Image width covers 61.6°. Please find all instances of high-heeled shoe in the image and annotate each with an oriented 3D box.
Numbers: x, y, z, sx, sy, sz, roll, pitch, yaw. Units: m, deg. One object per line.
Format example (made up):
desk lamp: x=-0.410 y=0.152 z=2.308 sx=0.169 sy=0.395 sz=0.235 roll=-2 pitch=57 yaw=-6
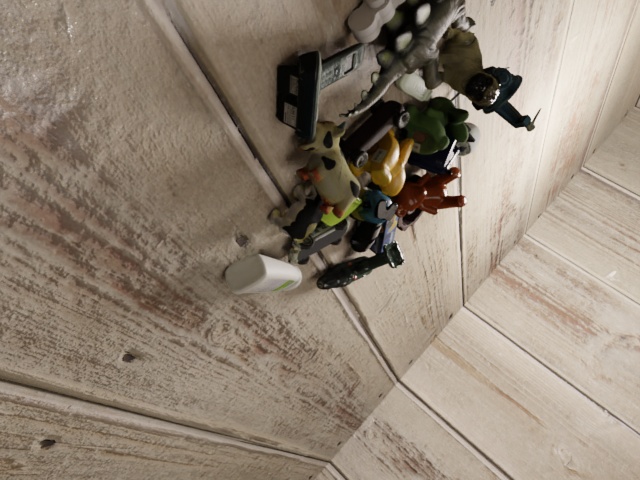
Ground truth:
high-heeled shoe: x=0.152 y=-0.072 z=1.463 sx=0.248 sy=0.086 sz=0.145 roll=-60 pitch=161 yaw=14

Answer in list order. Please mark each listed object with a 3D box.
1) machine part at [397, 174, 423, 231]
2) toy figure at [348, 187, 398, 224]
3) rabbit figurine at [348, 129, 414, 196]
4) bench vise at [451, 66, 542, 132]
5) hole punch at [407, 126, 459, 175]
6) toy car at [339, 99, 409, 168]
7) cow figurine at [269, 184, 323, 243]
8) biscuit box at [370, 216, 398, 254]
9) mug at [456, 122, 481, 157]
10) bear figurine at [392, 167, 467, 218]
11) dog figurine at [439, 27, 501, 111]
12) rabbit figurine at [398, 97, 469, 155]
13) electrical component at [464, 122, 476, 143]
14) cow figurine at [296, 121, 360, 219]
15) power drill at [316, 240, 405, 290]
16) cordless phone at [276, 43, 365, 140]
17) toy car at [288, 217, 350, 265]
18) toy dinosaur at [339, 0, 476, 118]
machine part: x=0.268 y=-0.111 z=1.606 sx=0.179 sy=0.056 sz=0.179 roll=-38 pitch=150 yaw=-27
toy figure: x=0.119 y=-0.081 z=1.310 sx=0.089 sy=0.180 sz=0.082 roll=-47 pitch=114 yaw=-1
rabbit figurine: x=0.154 y=-0.181 z=1.290 sx=0.173 sy=0.122 sz=0.162 roll=50 pitch=58 yaw=-47
bench vise: x=0.450 y=-0.360 z=1.375 sx=0.129 sy=0.240 sz=0.224 roll=-54 pitch=-166 yaw=-9
hole punch: x=0.302 y=-0.246 z=1.423 sx=0.116 sy=0.142 sz=0.092 roll=-55 pitch=157 yaw=-24
toy car: x=0.109 y=-0.232 z=1.182 sx=0.202 sy=0.089 sz=0.053 roll=-46 pitch=148 yaw=-13
cow figurine: x=-0.021 y=-0.072 z=1.168 sx=0.167 sy=0.098 sz=0.068 roll=-47 pitch=140 yaw=-8
biscuit box: x=0.183 y=-0.041 z=1.553 sx=0.059 sy=0.063 sz=0.202 roll=-35 pitch=148 yaw=-28
mug: x=0.416 y=-0.295 z=1.554 sx=0.109 sy=0.081 sz=0.107 roll=67 pitch=30 yaw=-26
bear figurine: x=0.286 y=-0.128 z=1.453 sx=0.196 sy=0.120 sz=0.132 roll=-5 pitch=173 yaw=-45
dog figurine: x=0.361 y=-0.402 z=1.252 sx=0.172 sy=0.191 sz=0.121 roll=-53 pitch=153 yaw=-1
rabbit figurine: x=0.293 y=-0.302 z=1.341 sx=0.170 sy=0.159 sz=0.121 roll=-54 pitch=147 yaw=-31
electrical component: x=0.370 y=-0.295 z=1.465 sx=0.119 sy=0.075 sz=0.048 roll=43 pitch=84 yaw=-29
cow figurine: x=0.019 y=-0.155 z=1.088 sx=0.127 sy=0.086 sz=0.194 roll=-44 pitch=118 yaw=-22
power drill: x=0.123 y=0.077 z=1.506 sx=0.207 sy=0.086 sz=0.232 roll=-31 pitch=172 yaw=31
cordless phone: x=0.012 y=-0.282 z=0.989 sx=0.184 sy=0.089 sz=0.146 roll=-37 pitch=149 yaw=-34
toy car: x=-0.003 y=-0.004 z=1.328 sx=0.202 sy=0.056 sz=0.073 roll=-29 pitch=152 yaw=-34
toy dinosaur: x=0.193 y=-0.407 z=1.096 sx=0.471 sy=0.105 sz=0.198 roll=-58 pitch=146 yaw=-6
